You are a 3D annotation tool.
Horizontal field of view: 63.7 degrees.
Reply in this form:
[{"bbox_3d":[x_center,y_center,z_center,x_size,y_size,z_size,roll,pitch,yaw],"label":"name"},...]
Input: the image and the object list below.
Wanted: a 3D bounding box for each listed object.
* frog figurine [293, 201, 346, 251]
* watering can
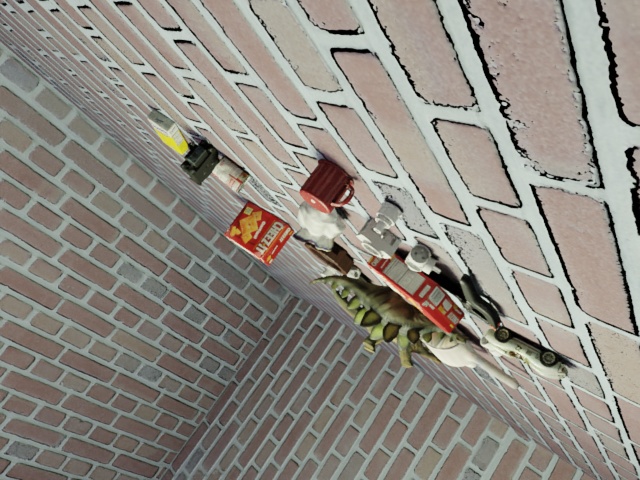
[{"bbox_3d":[0.004,-0.066,1.310,0.139,0.124,0.156,38,135,34],"label":"frog figurine"},{"bbox_3d":[0.433,0.338,1.591,0.350,0.105,0.220,19,158,46],"label":"watering can"}]
